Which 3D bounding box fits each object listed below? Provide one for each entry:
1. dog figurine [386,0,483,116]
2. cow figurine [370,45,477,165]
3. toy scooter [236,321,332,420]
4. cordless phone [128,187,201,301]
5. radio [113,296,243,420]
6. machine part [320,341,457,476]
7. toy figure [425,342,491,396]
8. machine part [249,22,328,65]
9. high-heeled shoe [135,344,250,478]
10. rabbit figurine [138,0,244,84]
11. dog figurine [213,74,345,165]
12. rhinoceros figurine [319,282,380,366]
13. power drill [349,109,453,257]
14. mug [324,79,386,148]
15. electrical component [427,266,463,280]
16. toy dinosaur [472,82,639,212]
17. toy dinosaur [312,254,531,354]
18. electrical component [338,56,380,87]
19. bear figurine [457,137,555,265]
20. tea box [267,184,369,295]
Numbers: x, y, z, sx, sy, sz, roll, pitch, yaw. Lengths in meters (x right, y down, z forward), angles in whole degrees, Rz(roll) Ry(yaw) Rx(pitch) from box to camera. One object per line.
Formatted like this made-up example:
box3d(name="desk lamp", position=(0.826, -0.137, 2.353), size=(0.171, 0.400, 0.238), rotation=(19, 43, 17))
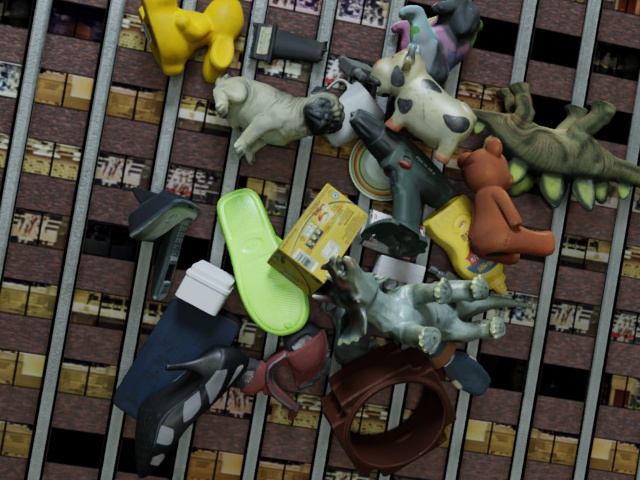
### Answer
box3d(name="dog figurine", position=(0.205, -0.296, 0.954), size=(0.192, 0.108, 0.219), rotation=(-11, 96, -7))
box3d(name="cow figurine", position=(0.165, -0.229, 0.873), size=(0.195, 0.085, 0.127), rotation=(38, 116, 7))
box3d(name="toy scooter", position=(-0.049, 0.238, 0.950), size=(0.184, 0.075, 0.135), rotation=(-33, 92, 0))
box3d(name="cordless phone", position=(-0.271, 0.012, 0.894), size=(0.089, 0.146, 0.184), rotation=(11, 87, 4))
box3d(name="radio", position=(-0.246, 0.212, 0.937), size=(0.131, 0.073, 0.229), rotation=(31, 87, -3))
box3d(name="machine part", position=(0.119, 0.293, 0.924), size=(0.201, 0.087, 0.200), rotation=(-30, 115, -5))
box3d(name="toy figure", position=(0.239, 0.222, 0.980), size=(0.154, 0.064, 0.057), rotation=(40, 125, 1))
box3d(name="machine part", position=(-0.056, -0.347, 0.966), size=(0.139, 0.039, 0.084), rotation=(6, 81, -2))
box3d(name="high-heeled shoe", position=(-0.212, 0.280, 0.885), size=(0.145, 0.086, 0.248), rotation=(7, 112, -38))
box3d(name="rabbit figurine", position=(-0.204, -0.358, 0.919), size=(0.173, 0.122, 0.162), rotation=(-27, 95, -22))
box3d(name="dog figurine", position=(-0.069, -0.232, 0.908), size=(0.191, 0.121, 0.172), rotation=(-25, 99, 6))
box3d(name="rhinoceros figurine", position=(0.055, 0.127, 0.963), size=(0.112, 0.073, 0.190), rotation=(-5, 91, 2))
box3d(name="power drill", position=(0.122, -0.087, 0.896), size=(0.232, 0.086, 0.207), rotation=(30, 49, -26))
box3d(name="mug", position=(0.043, -0.223, 0.953), size=(0.107, 0.081, 0.109), rotation=(-42, 98, 6))
box3d(name="electrical component", position=(0.232, 0.103, 0.988), size=(0.102, 0.045, 0.078), rotation=(25, 60, -7))
box3d(name="toy dinosaur", position=(0.446, -0.154, 0.976), size=(0.472, 0.105, 0.198), rotation=(16, 97, 5))
box3d(name="toy dinosaur", position=(0.166, 0.117, 0.879), size=(0.404, 0.192, 0.131), rotation=(13, 80, -41))
box3d(name="electrical component", position=(0.070, -0.303, 0.962), size=(0.063, 0.094, 0.021), rotation=(4, 124, -33))
box3d(name="bear figurine", position=(0.305, -0.064, 0.915), size=(0.132, 0.120, 0.196), rotation=(9, 70, -24))
box3d(name="tea box", position=(-0.002, -0.003, 0.919), size=(0.098, 0.068, 0.169), rotation=(39, 55, -3))
